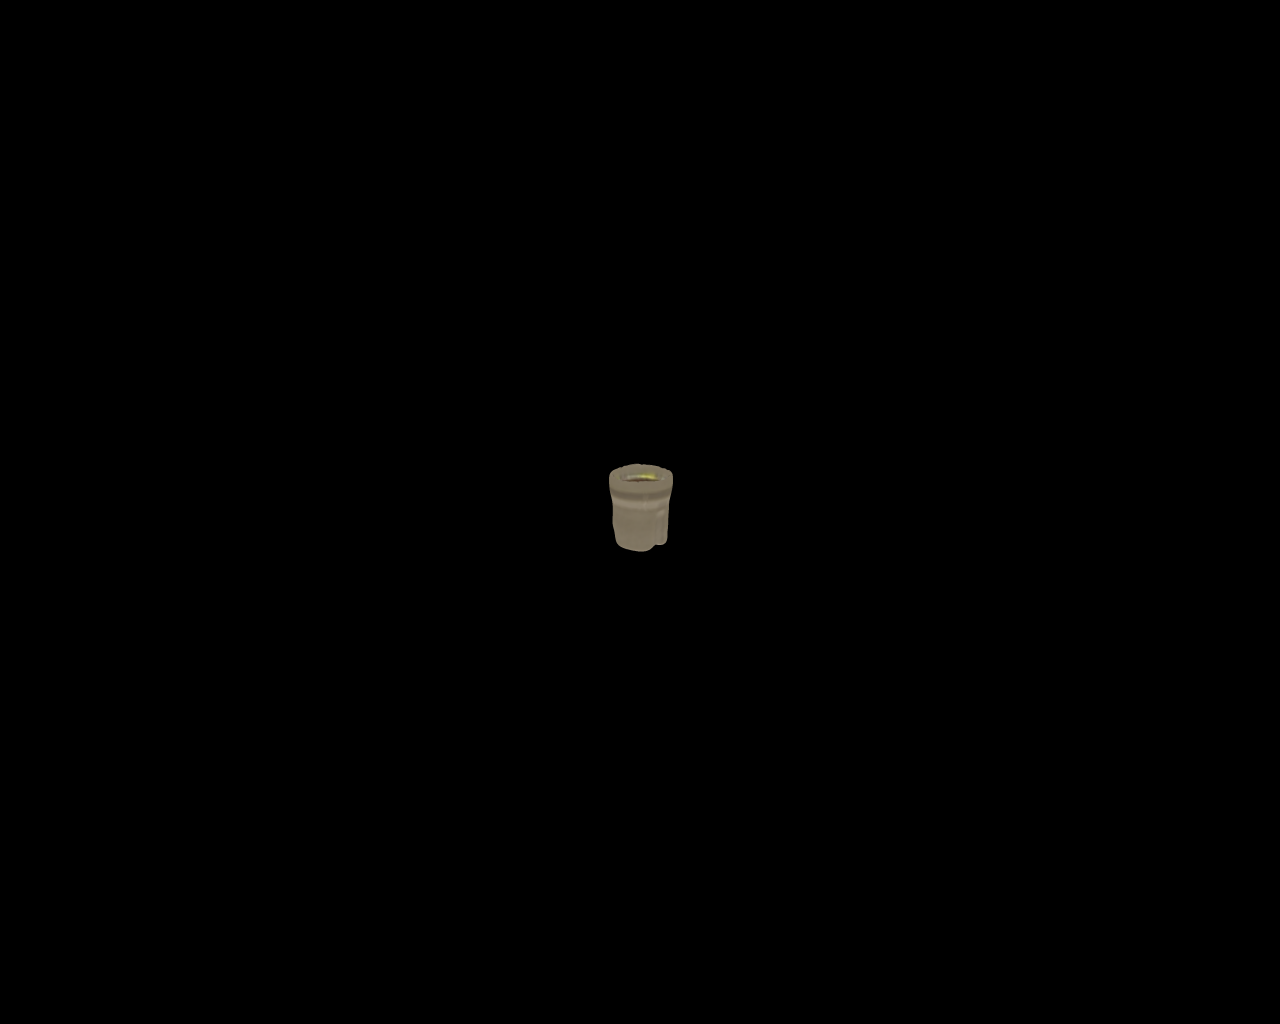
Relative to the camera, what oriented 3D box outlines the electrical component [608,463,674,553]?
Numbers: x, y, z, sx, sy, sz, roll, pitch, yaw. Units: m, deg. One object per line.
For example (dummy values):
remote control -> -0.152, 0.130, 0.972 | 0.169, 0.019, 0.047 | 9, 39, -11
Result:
electrical component -> 0.001, -0.003, 0.650 | 0.040, 0.046, 0.040 | 0, 17, 0
